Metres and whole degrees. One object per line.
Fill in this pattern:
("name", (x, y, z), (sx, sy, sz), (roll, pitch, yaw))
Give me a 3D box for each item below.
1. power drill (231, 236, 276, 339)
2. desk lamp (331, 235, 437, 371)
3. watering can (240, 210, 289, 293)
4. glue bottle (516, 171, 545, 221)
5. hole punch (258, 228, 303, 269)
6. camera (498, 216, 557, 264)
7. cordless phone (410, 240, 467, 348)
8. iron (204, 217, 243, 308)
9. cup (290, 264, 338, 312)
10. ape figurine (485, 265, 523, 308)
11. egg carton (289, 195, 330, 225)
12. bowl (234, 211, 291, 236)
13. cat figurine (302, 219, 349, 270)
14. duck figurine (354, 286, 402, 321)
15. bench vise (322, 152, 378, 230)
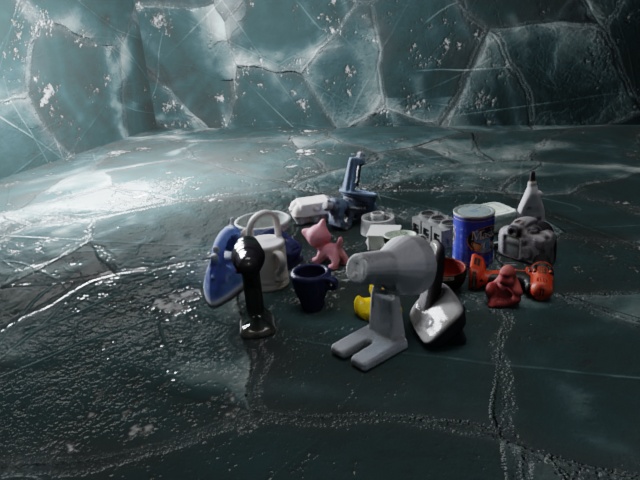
("power drill", (-0.140, 0.092, 1.190), (0.075, 0.208, 0.229), (-7, 21, -8))
("desk lamp", (0.123, 0.107, 1.095), (0.204, 0.214, 0.117), (-21, 27, -37))
("watering can", (-0.139, 0.019, 1.397), (0.172, 0.194, 0.101), (9, 25, 31))
("glue bottle", (0.601, -0.112, 1.629), (0.078, 0.173, 0.037), (-3, 21, 2))
("hole punch", (-0.107, 0.023, 1.525), (0.100, 0.091, 0.109), (10, 25, 32))
("camera", (0.553, -0.009, 1.474), (0.137, 0.101, 0.142), (-18, 25, -32))
("cordless phone", (0.232, 0.104, 1.125), (0.094, 0.185, 0.147), (-7, 21, -8))
("iron", (-0.236, 0.047, 1.417), (0.118, 0.141, 0.258), (-2, 21, 7))
("cup", (-0.007, 0.113, 1.270), (0.117, 0.095, 0.092), (11, 26, 34))
("ape figurine", (0.401, 0.098, 1.238), (0.076, 0.092, 0.077), (-20, 27, -36))
("egg carton", (-0.022, -0.098, 1.852), (0.150, 0.069, 0.107), (-9, 22, -12))
("bowl", (-0.165, -0.027, 1.688), (0.167, 0.075, 0.167), (-3, 21, 2))
("cat figurine", (0.014, 0.005, 1.511), (0.127, 0.118, 0.067), (16, 29, 41))
("duck figurine", (0.124, 0.124, 1.230), (0.104, 0.086, 0.077), (2, 22, 16))
("bench vise", (0.100, -0.151, 1.756), (0.121, 0.220, 0.208), (8, 24, 29))
